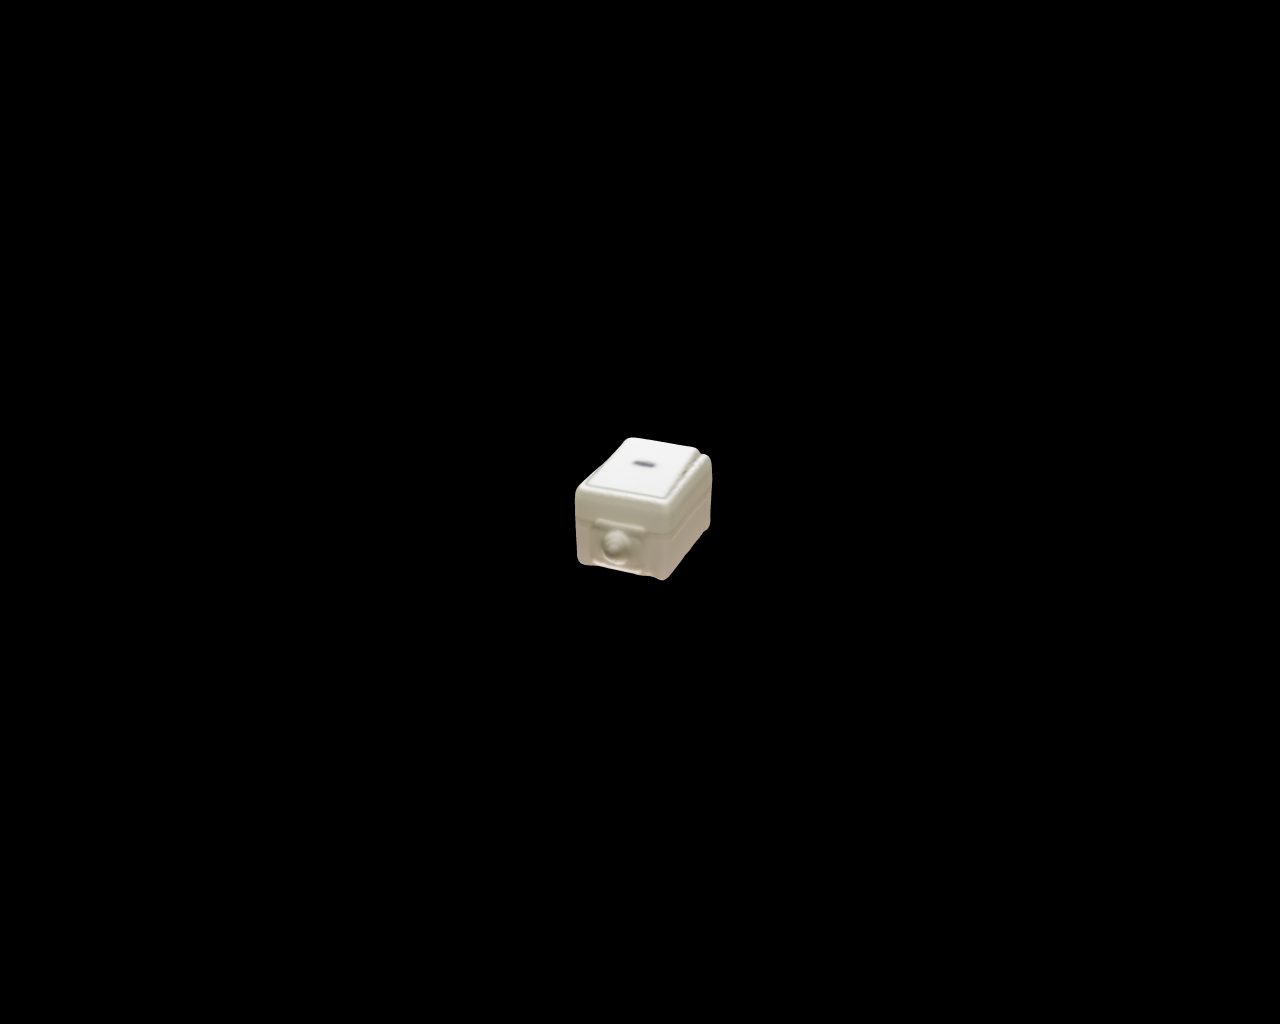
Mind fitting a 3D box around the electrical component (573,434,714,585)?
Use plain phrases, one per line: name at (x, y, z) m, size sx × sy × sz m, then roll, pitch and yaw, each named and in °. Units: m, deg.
electrical component at (0.001, -0.003, 0.650) m, size 0.062 × 0.061 × 0.096 m, roll 11°, pitch 29°, yaw 21°
